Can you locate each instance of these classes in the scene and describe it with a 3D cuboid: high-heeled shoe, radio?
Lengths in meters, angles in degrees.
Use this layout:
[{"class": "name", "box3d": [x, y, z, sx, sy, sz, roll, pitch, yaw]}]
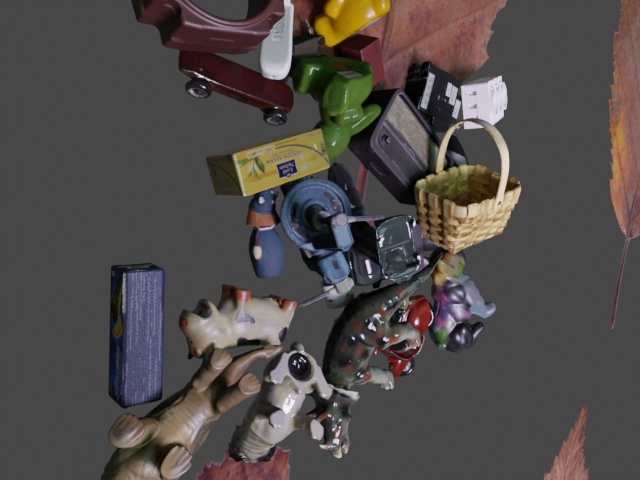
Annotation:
[{"class": "high-heeled shoe", "box3d": [0.242, -0.100, 1.151, 0.145, 0.086, 0.248, -3, 82, -8]}, {"class": "radio", "box3d": [0.160, -0.172, 1.050, 0.229, 0.073, 0.131, 41, 73, -36]}]

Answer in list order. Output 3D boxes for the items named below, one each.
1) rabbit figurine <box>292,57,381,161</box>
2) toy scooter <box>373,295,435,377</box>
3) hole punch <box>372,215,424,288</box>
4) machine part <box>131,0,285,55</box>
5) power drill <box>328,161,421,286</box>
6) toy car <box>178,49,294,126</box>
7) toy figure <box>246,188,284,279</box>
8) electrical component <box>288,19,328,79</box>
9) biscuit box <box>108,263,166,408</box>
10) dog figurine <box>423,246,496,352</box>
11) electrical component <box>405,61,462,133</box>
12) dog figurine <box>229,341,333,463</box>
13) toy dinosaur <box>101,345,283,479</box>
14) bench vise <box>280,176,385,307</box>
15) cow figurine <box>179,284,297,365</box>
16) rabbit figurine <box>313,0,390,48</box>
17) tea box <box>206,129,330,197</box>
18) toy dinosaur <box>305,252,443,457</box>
[{"class": "rabbit figurine", "box3d": [0.024, -0.220, 0.923, 0.159, 0.121, 0.170, -33, 147, -45]}, {"class": "toy scooter", "box3d": [0.165, 0.198, 1.124, 0.135, 0.075, 0.183, 16, 93, -39]}, {"class": "hole punch", "box3d": [0.139, 0.013, 1.073, 0.116, 0.092, 0.142, -8, 109, -3]}, {"class": "machine part", "box3d": [-0.154, -0.367, 0.735, 0.201, 0.087, 0.201, -9, 89, -36]}, {"class": "power drill", "box3d": [0.081, -0.019, 0.931, 0.086, 0.207, 0.231, -19, 107, -24]}, {"class": "toy car", "box3d": [-0.127, -0.240, 0.826, 0.202, 0.053, 0.089, 10, 76, -38]}, {"class": "toy figure", "box3d": [-0.093, -0.014, 0.892, 0.058, 0.064, 0.154, -5, 98, 0]}, {"class": "electrical component", "box3d": [-0.034, -0.316, 0.895, 0.102, 0.045, 0.078, -36, 147, -25]}, {"class": "biscuit box", "box3d": [-0.267, 0.137, 0.781, 0.063, 0.059, 0.202, -2, 99, -39]}, {"class": "dog figurine", "box3d": [0.275, 0.120, 1.179, 0.219, 0.109, 0.191, 46, 73, -29]}, {"class": "electrical component", "box3d": [0.231, -0.283, 1.097, 0.134, 0.058, 0.114, 18, 89, -39]}, {"class": "dog figurine", "box3d": [-0.085, 0.279, 0.916, 0.121, 0.190, 0.172, 34, 46, -19]}, {"class": "toy dinosaur", "box3d": [-0.229, 0.291, 0.746, 0.471, 0.198, 0.105, -35, 77, -34]}, {"class": "bench vise", "box3d": [0.008, -0.006, 0.871, 0.129, 0.241, 0.223, -15, 93, -15]}, {"class": "cow figurine", "box3d": [-0.139, 0.139, 0.871, 0.195, 0.086, 0.127, 15, 82, -40]}, {"class": "rabbit figurine", "box3d": [0.035, -0.427, 0.875, 0.122, 0.162, 0.173, -31, 99, -17]}, {"class": "tea box", "box3d": [-0.081, -0.123, 0.854, 0.169, 0.098, 0.068, -24, 108, -31]}, {"class": "toy dinosaur", "box3d": [0.075, 0.182, 0.985, 0.192, 0.131, 0.404, 16, 99, -45]}]
